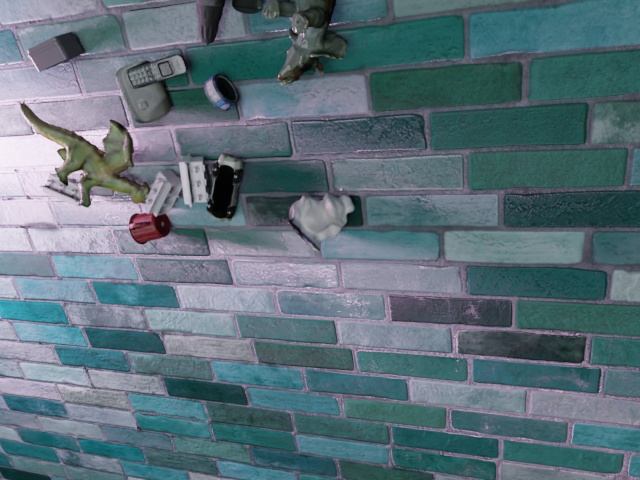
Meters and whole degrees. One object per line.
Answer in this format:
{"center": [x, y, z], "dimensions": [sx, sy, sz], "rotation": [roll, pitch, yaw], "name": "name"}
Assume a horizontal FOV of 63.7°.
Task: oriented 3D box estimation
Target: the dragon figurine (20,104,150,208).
{"center": [-0.618, -0.246, 1.422], "dimensions": [0.241, 0.124, 0.405], "rotation": [-28, 110, 15], "name": "dragon figurine"}

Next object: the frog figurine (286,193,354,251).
{"center": [0.004, -0.066, 1.317], "dimensions": [0.160, 0.122, 0.137], "rotation": [-44, 90, -5], "name": "frog figurine"}
